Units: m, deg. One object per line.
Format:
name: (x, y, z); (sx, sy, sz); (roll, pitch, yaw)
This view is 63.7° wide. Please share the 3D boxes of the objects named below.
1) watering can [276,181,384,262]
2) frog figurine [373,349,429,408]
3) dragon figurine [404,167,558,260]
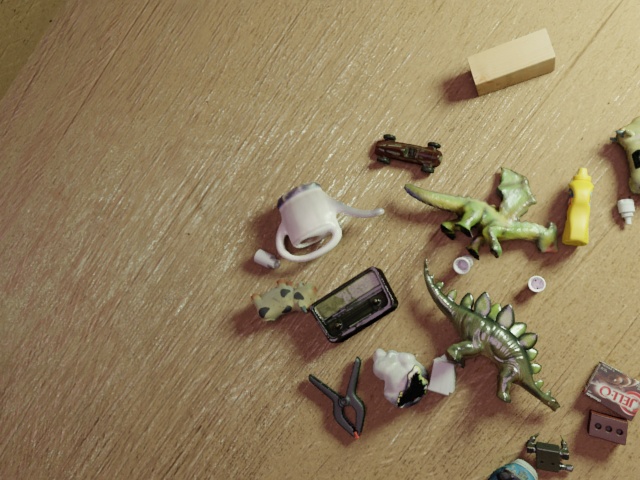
watering can: (0.005, -0.077, 1.521); (0.345, 0.103, 0.227); (-29, 71, 17)
frog figurine: (0.207, 0.365, 1.382); (0.160, 0.122, 0.137); (23, 101, 59)
dragon figurine: (0.448, -0.092, 1.372); (0.244, 0.120, 0.415); (-42, 69, -8)
